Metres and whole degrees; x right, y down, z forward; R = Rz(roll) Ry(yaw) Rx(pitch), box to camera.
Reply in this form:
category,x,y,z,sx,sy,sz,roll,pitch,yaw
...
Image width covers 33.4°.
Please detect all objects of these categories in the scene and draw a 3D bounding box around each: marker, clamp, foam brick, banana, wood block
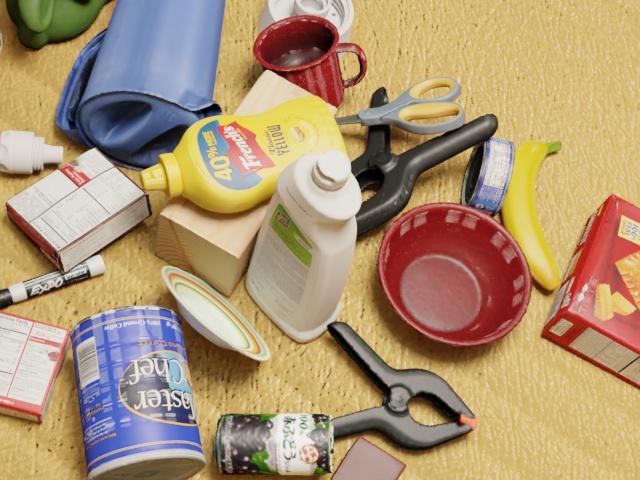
category,x,y,z,sx,sy,sz,roll,pitch,yaw
marker,-0.266,0.042,1.027,0.121,0.020,0.020,-20,69,-22
clamp,0.067,-0.082,1.138,0.210,0.036,0.165,-46,45,-15
foam brick,0.033,0.230,0.976,0.053,0.051,0.078,33,60,7
clamp,0.069,0.146,1.032,0.171,0.039,0.120,10,77,-9
banana,0.231,-0.038,1.168,0.069,0.037,0.197,7,61,4
wood block,-0.074,-0.060,1.083,0.090,0.091,0.206,30,61,5

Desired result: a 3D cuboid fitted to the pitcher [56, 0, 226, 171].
category,x,y,z,sx,sy,sz,roll,pitch,yaw
pitcher,-0.176,-0.200,1.123,0.149,0.145,0.242,18,56,-17

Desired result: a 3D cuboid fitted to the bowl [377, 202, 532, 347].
category,x,y,z,sx,sy,sz,roll,pitch,yaw
bowl,0.131,0.044,1.093,0.162,0.055,0.162,5,62,-10

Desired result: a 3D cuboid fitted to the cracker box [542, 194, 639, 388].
category,x,y,z,sx,sy,sz,roll,pitch,yaw
cracker box,0.363,0.073,1.120,0.213,0.072,0.164,29,60,2

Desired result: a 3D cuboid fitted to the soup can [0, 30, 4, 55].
category,x,y,z,sx,sy,sz,roll,pitch,yaw
soup can,-0.364,-0.170,1.090,0.068,0.069,0.102,4,62,-10

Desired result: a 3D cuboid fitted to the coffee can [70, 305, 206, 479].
category,x,y,z,sx,sy,sz,roll,pitch,yaw
coffee can,-0.163,0.142,0.949,0.102,0.103,0.140,-6,64,-16

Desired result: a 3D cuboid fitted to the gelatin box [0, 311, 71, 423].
category,x,y,z,sx,sy,sz,roll,pitch,yaw
gelatin box,-0.277,0.116,0.981,0.073,0.030,0.089,15,60,-3

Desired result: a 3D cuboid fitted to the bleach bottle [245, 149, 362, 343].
category,x,y,z,sx,sy,sz,roll,pitch,yaw
bleach bottle,-0.006,0.001,0.972,0.102,0.251,0.068,44,62,11

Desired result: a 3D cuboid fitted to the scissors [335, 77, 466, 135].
category,x,y,z,sx,sy,sz,roll,pitch,yaw
scissors,0.065,-0.145,1.155,0.202,0.016,0.096,6,46,27

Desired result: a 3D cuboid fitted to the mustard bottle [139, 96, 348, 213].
category,x,y,z,sx,sy,sz,roll,pitch,yaw
mustard bottle,-0.075,-0.075,1.004,0.191,0.058,0.096,-14,68,-18

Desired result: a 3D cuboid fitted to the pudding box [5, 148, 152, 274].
category,x,y,z,sx,sy,sz,roll,pitch,yaw
pudding box,-0.237,-0.031,1.052,0.113,0.039,0.090,-38,63,-24

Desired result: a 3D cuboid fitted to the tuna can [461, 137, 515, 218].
category,x,y,z,sx,sy,sz,roll,pitch,yaw
tuna can,0.179,-0.068,1.146,0.033,0.086,0.086,14,61,-4

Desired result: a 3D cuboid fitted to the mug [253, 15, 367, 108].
category,x,y,z,sx,sy,sz,roll,pitch,yaw
mug,-0.007,-0.184,1.150,0.117,0.081,0.093,-8,47,7
